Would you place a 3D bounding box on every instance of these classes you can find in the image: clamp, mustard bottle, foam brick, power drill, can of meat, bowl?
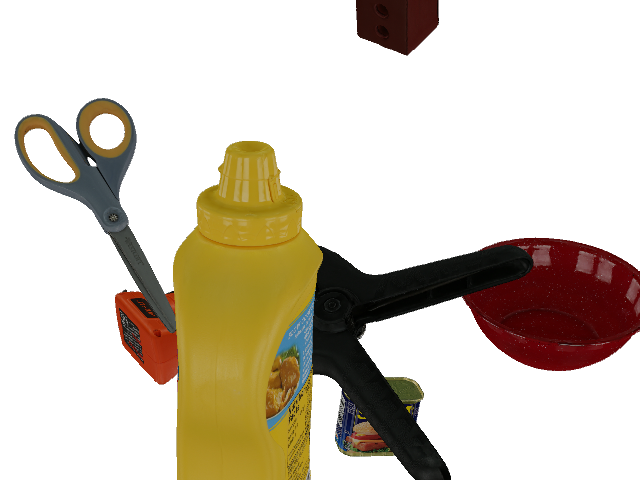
[{"bbox_3d":[0.019,0.043,0.660,0.210,0.164,0.036,20,-32,26],"label":"clamp"},{"bbox_3d":[-0.030,0.053,0.440,0.058,0.192,0.096,7,24,11],"label":"mustard bottle"},{"bbox_3d":[0.063,-0.202,0.875,0.053,0.051,0.078,26,-33,25],"label":"foam brick"},{"bbox_3d":[-0.074,0.067,0.952,0.187,0.057,0.185,-16,24,-27],"label":"power drill"},{"bbox_3d":[0.071,0.221,1.334,0.102,0.084,0.057,2,22,-14],"label":"can of meat"},{"bbox_3d":[0.194,0.060,0.894,0.162,0.055,0.162,1,31,-1],"label":"bowl"}]

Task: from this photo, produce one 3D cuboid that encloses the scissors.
[{"bbox_3d":[-0.140,-0.031,0.777,0.096,0.202,0.016,-41,-16,-23],"label":"scissors"}]
